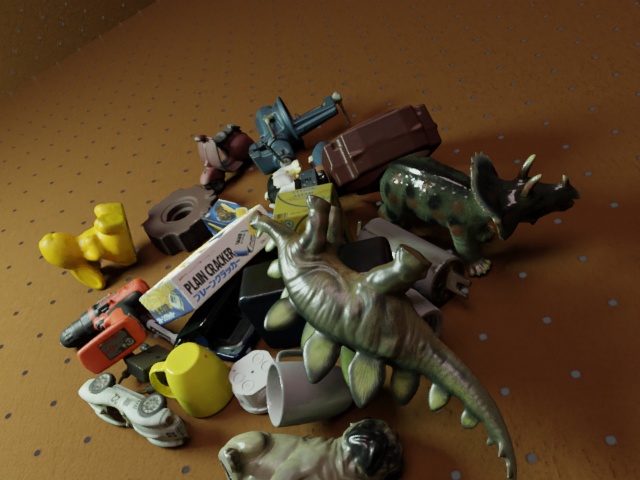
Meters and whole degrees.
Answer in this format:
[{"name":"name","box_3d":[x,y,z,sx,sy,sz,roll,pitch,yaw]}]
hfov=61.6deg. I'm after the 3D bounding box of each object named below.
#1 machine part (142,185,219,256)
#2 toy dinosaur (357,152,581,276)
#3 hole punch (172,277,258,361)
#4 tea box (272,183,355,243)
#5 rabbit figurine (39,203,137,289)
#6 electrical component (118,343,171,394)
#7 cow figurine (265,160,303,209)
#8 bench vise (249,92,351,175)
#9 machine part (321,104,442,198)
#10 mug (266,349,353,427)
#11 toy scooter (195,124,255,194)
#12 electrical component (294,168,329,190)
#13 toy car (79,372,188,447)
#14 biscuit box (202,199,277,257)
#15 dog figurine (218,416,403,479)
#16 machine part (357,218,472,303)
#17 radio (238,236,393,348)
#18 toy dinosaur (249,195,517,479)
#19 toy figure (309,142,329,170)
[{"name":"machine part","box_3d":[-0.293,-0.047,1.152,0.179,0.056,0.179,-14,41,12]},{"name":"toy dinosaur","box_3d":[0.180,-0.074,0.854,0.405,0.191,0.131,21,54,39]},{"name":"hole punch","box_3d":[-0.158,0.135,0.879,0.116,0.092,0.142,-24,31,50]},{"name":"tea box","box_3d":[-0.002,-0.003,0.877,0.098,0.169,0.068,-9,42,14]},{"name":"rabbit figurine","box_3d":[-0.470,0.013,1.092,0.173,0.162,0.122,-13,37,-23]},{"name":"electrical component","box_3d":[-0.282,0.210,0.876,0.102,0.045,0.078,12,23,31]},{"name":"cow figurine","box_3d":[-0.069,-0.085,1.077,0.098,0.068,0.167,-20,36,12]},{"name":"bench vise","box_3d":[-0.053,-0.256,1.220,0.241,0.128,0.224,-27,38,6]},{"name":"machine part","box_3d":[0.106,-0.161,0.980,0.201,0.087,0.201,-25,-4,-2]},{"name":"mug","box_3d":[-0.014,0.196,0.725,0.107,0.080,0.110,4,33,-19]},{"name":"toy scooter","box_3d":[-0.225,-0.206,1.233,0.075,0.135,0.184,10,49,35]},{"name":"electrical component","box_3d":[-0.002,-0.059,0.967,0.058,0.134,0.115,-19,42,7]},{"name":"toy car","box_3d":[-0.278,0.253,0.799,0.202,0.073,0.056,9,46,33]},{"name":"biscuit box","box_3d":[-0.136,-0.023,1.046,0.203,0.062,0.059,14,54,36]},{"name":"dog figurine","box_3d":[-0.013,0.265,0.661,0.190,0.121,0.173,-26,41,-25]},{"name":"machine part","box_3d":[0.139,0.029,0.848,0.079,0.079,0.244,-40,43,-19]},{"name":"radio","box_3d":[0.007,0.085,0.806,0.230,0.130,0.073,-12,41,13]},{"name":"toy dinosaur","box_3d":[0.058,0.090,0.660,0.472,0.105,0.198,33,97,32]},{"name":"toy figure","box_3d":[0.011,-0.142,1.113,0.064,0.057,0.154,-15,45,19]}]
